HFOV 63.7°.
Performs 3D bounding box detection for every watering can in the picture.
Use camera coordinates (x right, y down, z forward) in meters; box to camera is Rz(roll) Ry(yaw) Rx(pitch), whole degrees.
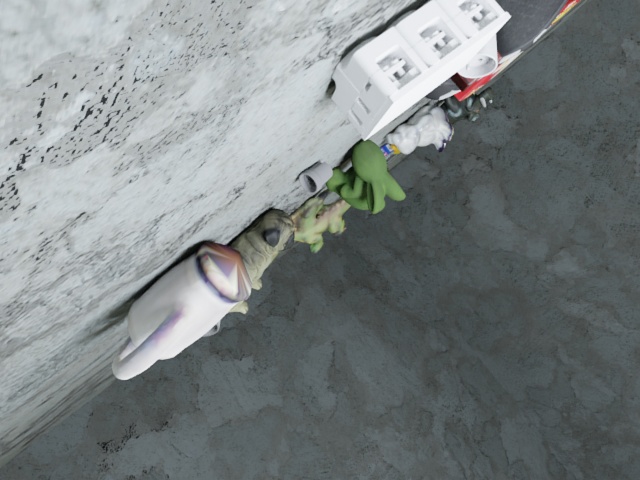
[{"bbox_3d":[-0.209,0.089,0.802,0.224,0.103,0.351,-39,-168,5],"label":"watering can"}]

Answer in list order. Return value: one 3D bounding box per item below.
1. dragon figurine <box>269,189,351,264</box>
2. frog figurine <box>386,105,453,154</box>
[{"bbox_3d":[0.004,-0.070,1.396,0.412,0.123,0.240,-40,171,-9],"label":"dragon figurine"},{"bbox_3d":[0.240,-0.275,1.293,0.159,0.122,0.137,-2,-178,-8],"label":"frog figurine"}]
